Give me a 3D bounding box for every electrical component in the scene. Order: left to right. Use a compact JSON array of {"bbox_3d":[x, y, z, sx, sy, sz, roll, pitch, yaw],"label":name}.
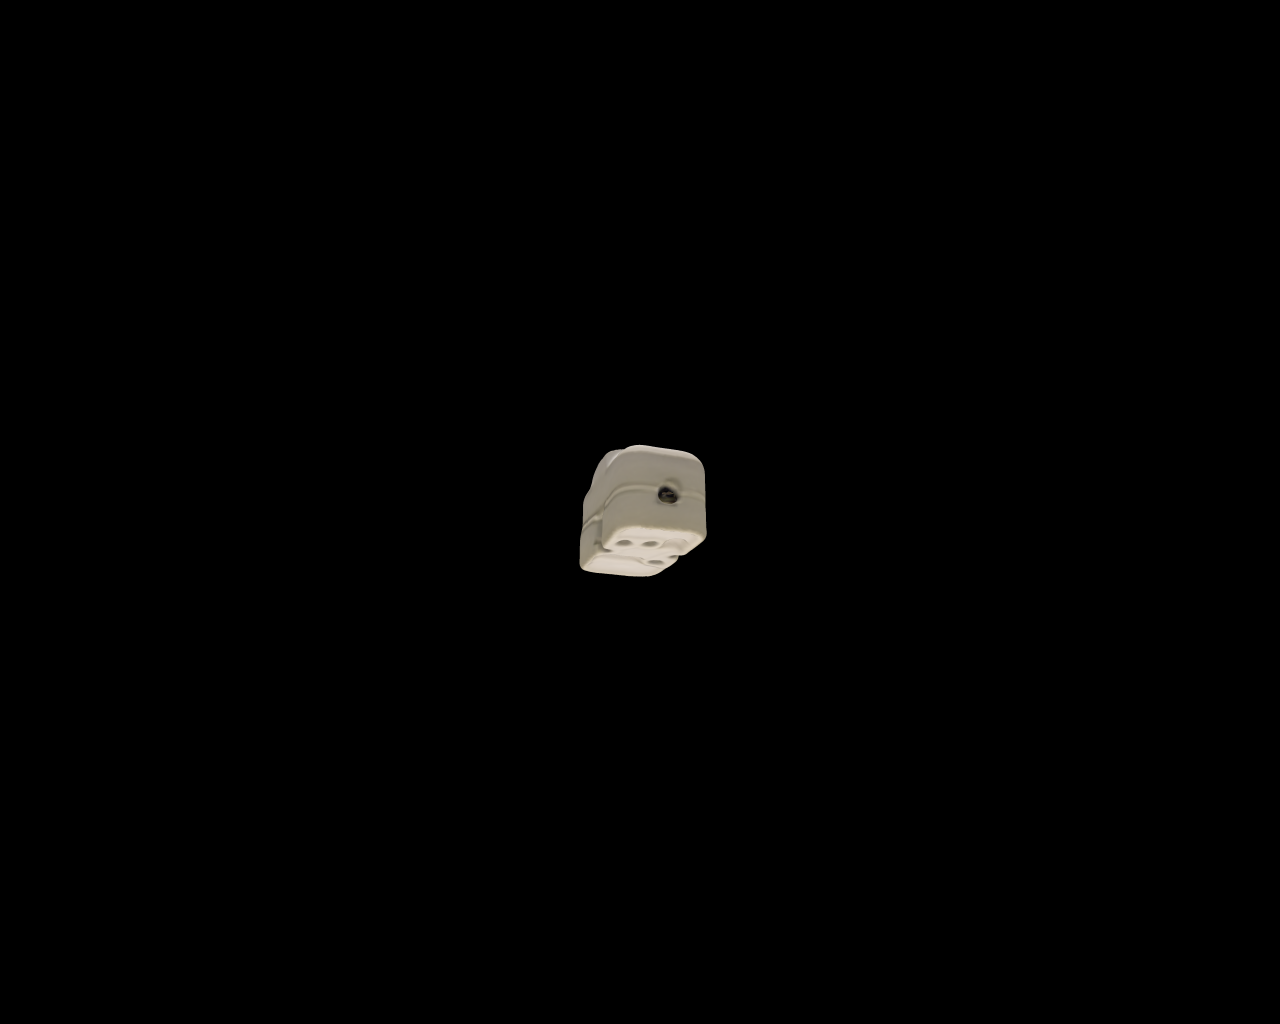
[{"bbox_3d":[0.001,-0.003,0.650,0.054,0.059,0.095,7,-21,-18],"label":"electrical component"}]
